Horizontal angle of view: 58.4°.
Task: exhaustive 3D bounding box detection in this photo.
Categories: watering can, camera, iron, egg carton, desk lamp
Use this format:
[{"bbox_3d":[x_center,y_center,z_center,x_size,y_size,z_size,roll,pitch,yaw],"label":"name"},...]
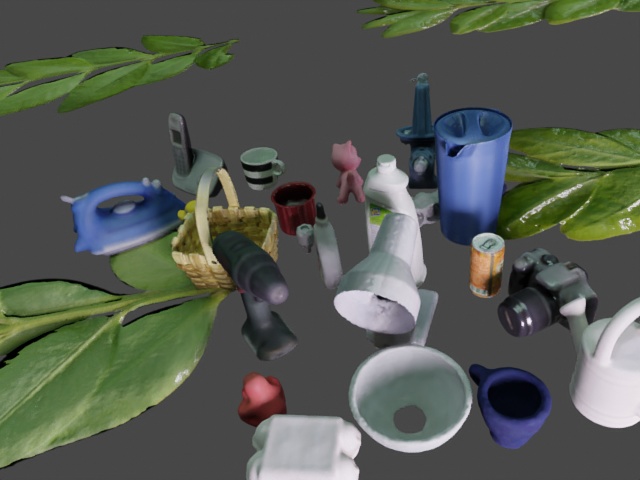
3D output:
[{"bbox_3d":[0.389,0.147,0.758,0.172,0.194,0.101,26,50,36],"label":"watering can"},{"bbox_3d":[0.346,0.086,0.916,0.137,0.101,0.142,-22,40,-15],"label":"camera"},{"bbox_3d":[-0.410,-0.070,1.225,0.258,0.142,0.118,-20,40,-13],"label":"iron"},{"bbox_3d":[-0.021,0.290,0.762,0.150,0.069,0.107,-2,39,9],"label":"egg carton"},{"bbox_3d":[0.109,0.078,0.882,0.117,0.214,0.203,8,42,20],"label":"desk lamp"}]

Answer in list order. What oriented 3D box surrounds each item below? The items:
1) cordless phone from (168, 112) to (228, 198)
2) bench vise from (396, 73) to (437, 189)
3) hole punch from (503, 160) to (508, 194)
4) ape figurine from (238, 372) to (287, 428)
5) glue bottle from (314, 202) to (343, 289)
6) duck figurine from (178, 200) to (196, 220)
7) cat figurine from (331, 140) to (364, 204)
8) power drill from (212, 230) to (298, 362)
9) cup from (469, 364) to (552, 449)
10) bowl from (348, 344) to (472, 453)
[{"bbox_3d":[-0.290,-0.197,1.323,0.147,0.185,0.094,18,46,30],"label":"cordless phone"},{"bbox_3d":[0.233,-0.232,1.236,0.121,0.220,0.207,-11,39,-2],"label":"bench vise"},{"bbox_3d":[0.329,-0.130,1.194,0.100,0.091,0.109,21,48,32],"label":"hole punch"},{"bbox_3d":[-0.087,0.227,0.834,0.078,0.092,0.076,-28,42,-22],"label":"ape figurine"},{"bbox_3d":[0.009,0.004,1.026,0.037,0.173,0.078,-16,39,-8],"label":"glue bottle"},{"bbox_3d":[-0.249,-0.044,1.205,0.104,0.086,0.077,-4,39,7],"label":"duck figurine"},{"bbox_3d":[0.061,-0.160,1.262,0.067,0.118,0.127,-9,39,1],"label":"cat figurine"},{"bbox_3d":[-0.097,0.090,0.912,0.076,0.209,0.228,-26,42,-20],"label":"power drill"},{"bbox_3d":[0.245,0.226,0.767,0.092,0.095,0.117,-31,43,-24],"label":"cup"},{"bbox_3d":[0.126,0.231,0.801,0.167,0.075,0.167,-5,39,5],"label":"bowl"}]
